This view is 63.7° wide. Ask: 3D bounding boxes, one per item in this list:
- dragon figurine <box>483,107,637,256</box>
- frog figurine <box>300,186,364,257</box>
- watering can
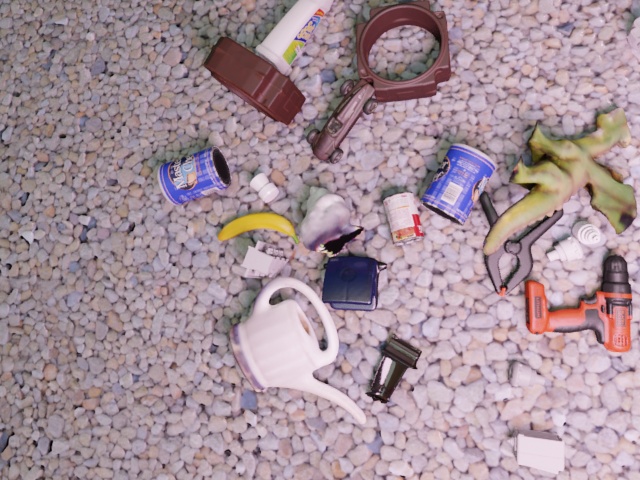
[{"bbox_3d":[0.483,-0.098,0.977,0.244,0.416,0.120,25,-19,12],"label":"dragon figurine"},{"bbox_3d":[0.003,-0.055,1.093,0.123,0.162,0.134,-13,-29,-26],"label":"frog figurine"},{"bbox_3d":[-0.057,0.254,1.083,0.223,0.349,0.104,-25,-6,10],"label":"watering can"}]
